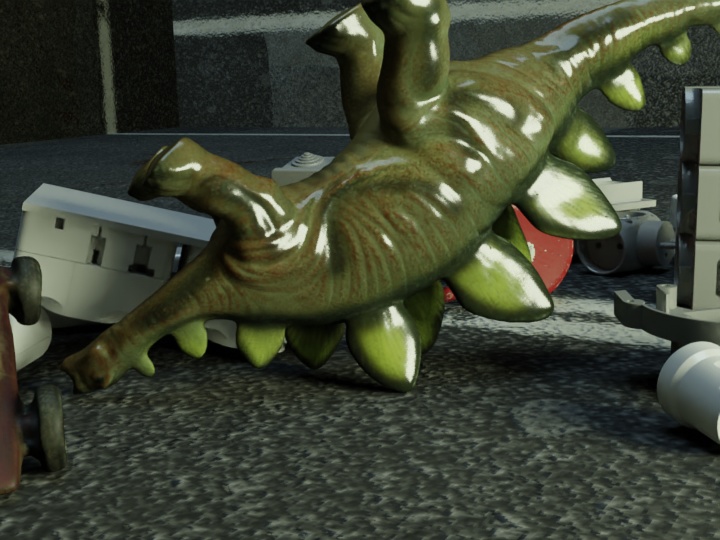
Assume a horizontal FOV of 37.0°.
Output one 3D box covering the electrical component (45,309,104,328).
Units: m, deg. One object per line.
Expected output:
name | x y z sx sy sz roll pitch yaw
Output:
electrical component | -0.215 0.015 0.762 0.077 0.043 0.079 -4 11 -11

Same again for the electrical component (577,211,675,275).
electrical component | 0.232 -0.023 0.881 0.079 0.044 0.077 4 12 40

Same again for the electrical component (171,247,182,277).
electrical component | -0.138 0.003 0.820 0.064 0.042 0.081 1 11 -3

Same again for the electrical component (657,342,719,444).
electrical component | 0.163 0.058 0.486 0.040 0.040 0.046 -5 17 -15

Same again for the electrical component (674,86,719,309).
electrical component | 0.253 -0.051 0.745 0.062 0.150 0.089 2 11 13

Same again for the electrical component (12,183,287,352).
electrical component | -0.117 0.000 0.681 0.186 0.060 0.105 12 8 -12

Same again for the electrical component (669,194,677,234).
electrical component | 0.308 -0.044 0.975 0.055 0.047 0.055 -2 11 0

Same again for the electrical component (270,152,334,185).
electrical component | -0.025 -0.055 0.958 0.100 0.099 0.048 3 24 22

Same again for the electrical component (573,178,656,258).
electrical component | 0.190 -0.045 0.958 0.121 0.063 0.079 -8 12 -28

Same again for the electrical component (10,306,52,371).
electrical component | -0.214 0.043 0.615 0.043 0.043 0.081 0 11 9
